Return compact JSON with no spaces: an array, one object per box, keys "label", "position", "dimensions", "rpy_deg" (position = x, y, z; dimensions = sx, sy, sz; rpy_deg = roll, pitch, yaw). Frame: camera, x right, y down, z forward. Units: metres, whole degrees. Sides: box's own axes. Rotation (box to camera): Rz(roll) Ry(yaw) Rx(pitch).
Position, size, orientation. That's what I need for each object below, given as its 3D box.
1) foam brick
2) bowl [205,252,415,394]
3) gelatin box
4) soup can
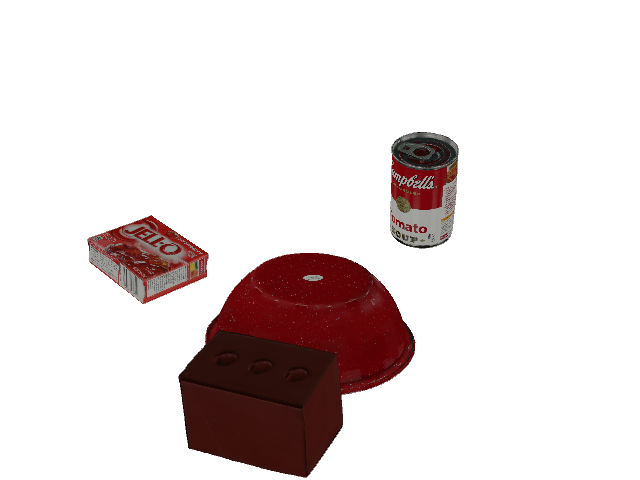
[{"label":"foam brick","position":[-0.033,0.091,0.604],"dimensions":[0.078,0.051,0.053],"rpy_deg":[9,30,20]},{"label":"bowl","position":[-0.007,0.053,0.809],"dimensions":[0.162,0.055,0.162],"rpy_deg":[2,24,-1]},{"label":"gelatin box","position":[-0.158,0.015,0.976],"dimensions":[0.073,0.030,0.089],"rpy_deg":[-23,42,-38]},{"label":"soup can","position":[0.106,-0.052,1.103],"dimensions":[0.068,0.102,0.068],"rpy_deg":[-1,37,0]}]
